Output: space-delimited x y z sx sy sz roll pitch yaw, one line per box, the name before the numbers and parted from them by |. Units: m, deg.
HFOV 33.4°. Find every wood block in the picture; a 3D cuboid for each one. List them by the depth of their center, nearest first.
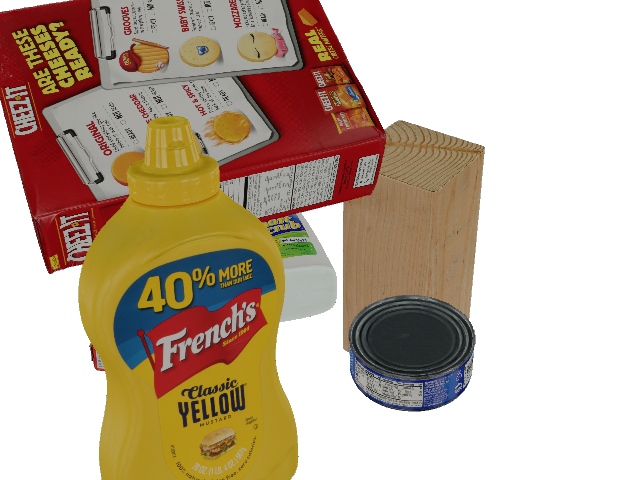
wood block | 0.080 0.012 0.949 0.091 0.206 0.090 22 41 29

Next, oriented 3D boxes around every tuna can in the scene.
tuna can | 0.062 0.077 0.730 0.086 0.034 0.086 -1 36 1

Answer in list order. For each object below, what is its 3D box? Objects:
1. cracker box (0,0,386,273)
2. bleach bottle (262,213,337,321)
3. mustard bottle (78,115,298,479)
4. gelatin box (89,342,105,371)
cracker box | -0.088 -0.083 0.675 0.213 0.164 0.072 -14 -32 -15
bleach bottle | -0.059 0.001 1.240 0.102 0.068 0.251 -8 29 -13
mustard bottle | -0.062 0.037 0.499 0.096 0.192 0.058 -13 23 -24
gelatin box | -0.139 0.083 0.900 0.089 0.030 0.073 2 21 10
